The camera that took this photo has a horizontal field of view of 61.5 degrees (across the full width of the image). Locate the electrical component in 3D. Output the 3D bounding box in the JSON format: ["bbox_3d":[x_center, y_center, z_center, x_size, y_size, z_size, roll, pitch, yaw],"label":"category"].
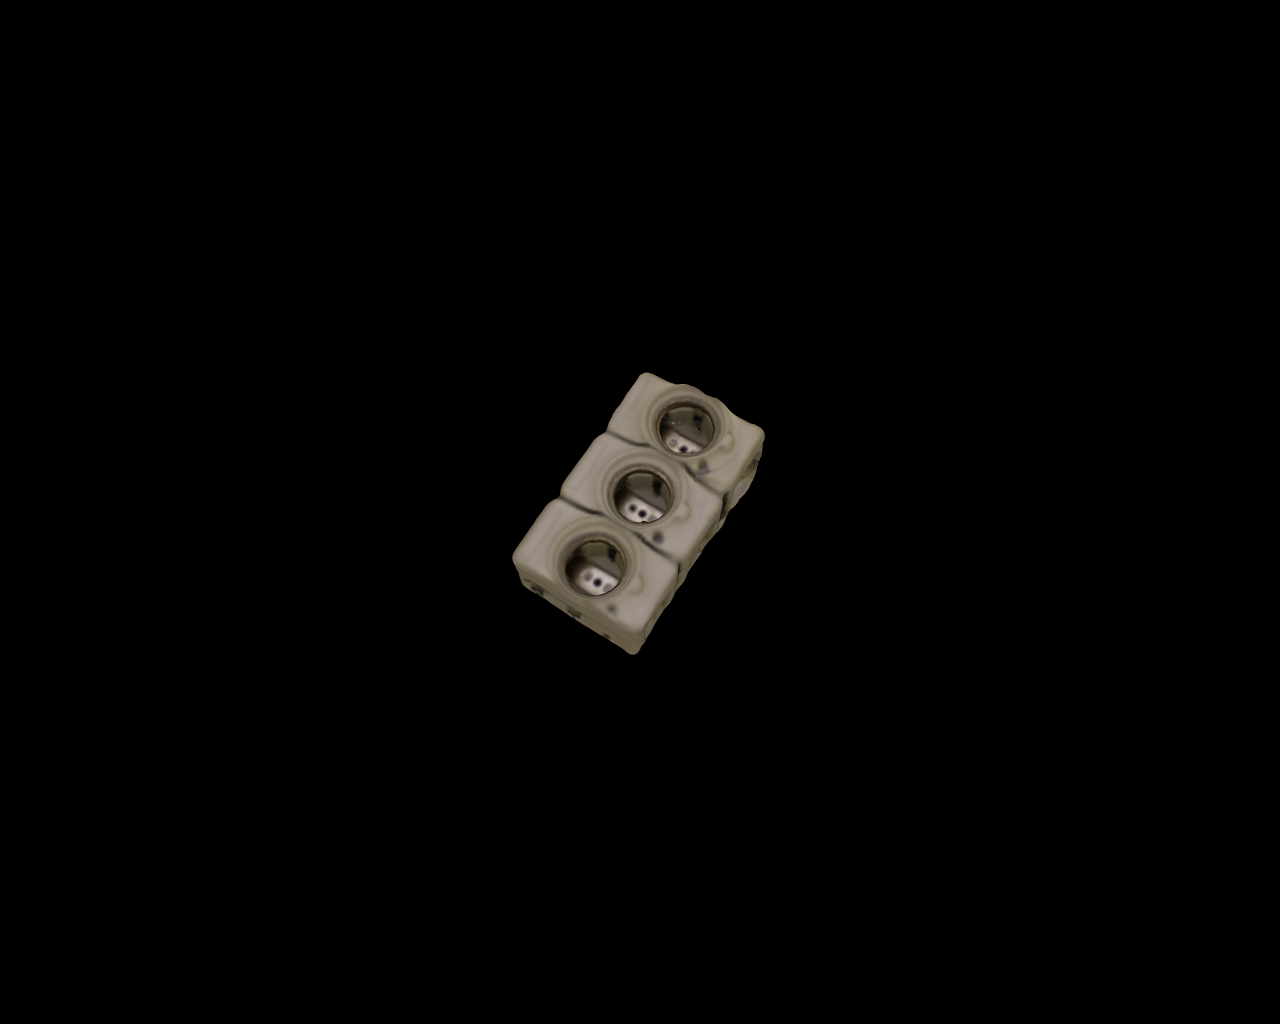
[{"bbox_3d":[0.001,-0.003,0.650,0.089,0.150,0.061,30,-19,12],"label":"electrical component"}]
